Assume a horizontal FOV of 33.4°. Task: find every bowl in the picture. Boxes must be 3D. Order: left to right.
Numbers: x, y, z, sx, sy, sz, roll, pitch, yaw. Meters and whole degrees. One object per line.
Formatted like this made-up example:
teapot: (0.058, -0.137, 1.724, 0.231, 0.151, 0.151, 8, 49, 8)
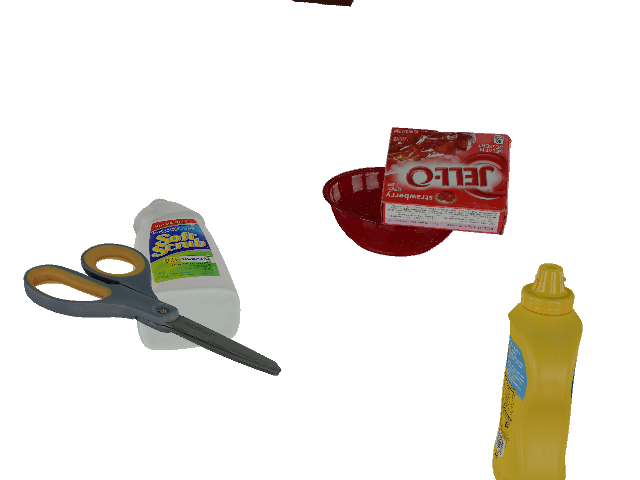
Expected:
bowl: (0.081, -0.026, 1.157, 0.162, 0.055, 0.162, 3, 25, -2)

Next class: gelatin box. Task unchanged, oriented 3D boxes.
gelatin box: (0.091, -0.044, 0.770, 0.089, 0.073, 0.030, 5, -37, 8)

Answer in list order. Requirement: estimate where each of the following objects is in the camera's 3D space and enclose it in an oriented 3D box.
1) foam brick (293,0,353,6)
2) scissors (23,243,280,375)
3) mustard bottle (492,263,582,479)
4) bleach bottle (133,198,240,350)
foam brick: (0.003, -0.229, 0.828, 0.053, 0.051, 0.078, 9, -35, 17)
scissors: (-0.105, 0.041, 0.729, 0.202, 0.016, 0.096, 13, 30, 15)
mustard bottle: (0.177, 0.111, 0.866, 0.058, 0.192, 0.096, 2, 19, 2)
bleach bottle: (-0.156, 0.020, 1.113, 0.102, 0.068, 0.251, -4, 27, -17)
